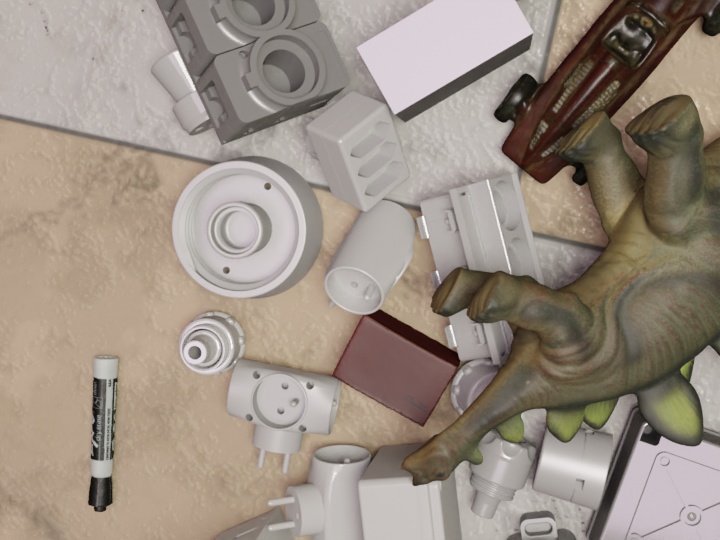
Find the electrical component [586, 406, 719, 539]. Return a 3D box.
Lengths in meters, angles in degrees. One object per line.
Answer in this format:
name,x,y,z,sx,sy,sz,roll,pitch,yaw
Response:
electrical component,0.230,0.166,0.760,0.109,0.056,0.108,19,96,5

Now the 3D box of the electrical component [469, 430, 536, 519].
electrical component,0.099,0.149,0.782,0.043,0.043,0.062,20,97,5

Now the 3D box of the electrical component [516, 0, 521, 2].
electrical component,0.130,-0.221,0.734,0.080,0.080,0.051,-23,96,8

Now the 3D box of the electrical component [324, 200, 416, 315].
electrical component,0.000,0.000,0.773,0.044,0.077,0.079,34,135,-7

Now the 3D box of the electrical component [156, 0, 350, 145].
electrical component,-0.081,-0.177,0.753,0.089,0.062,0.150,-25,91,-25

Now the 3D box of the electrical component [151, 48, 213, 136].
electrical component,-0.121,-0.132,0.789,0.045,0.045,0.055,-29,90,8

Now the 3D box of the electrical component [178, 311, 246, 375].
electrical component,-0.113,0.057,0.793,0.048,0.062,0.048,0,94,7

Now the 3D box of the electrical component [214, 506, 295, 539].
electrical component,-0.079,0.248,0.740,0.060,0.186,0.105,-25,91,8

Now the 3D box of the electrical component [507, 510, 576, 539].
electrical component,0.134,0.221,0.776,0.058,0.057,0.078,-8,93,8

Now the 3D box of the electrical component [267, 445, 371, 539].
electrical component,-0.030,0.173,0.785,0.079,0.043,0.077,-4,101,-22

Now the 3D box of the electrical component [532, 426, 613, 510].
electrical component,0.152,0.139,0.770,0.047,0.055,0.055,13,96,10

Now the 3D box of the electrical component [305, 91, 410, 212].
electrical component,-0.013,-0.090,0.770,0.047,0.065,0.077,-40,44,-20

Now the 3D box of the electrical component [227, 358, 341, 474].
electrical component,-0.059,0.111,0.799,0.077,0.044,0.079,11,95,6

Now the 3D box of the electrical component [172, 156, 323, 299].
electrical component,-0.085,-0.030,0.784,0.108,0.060,0.108,1,94,7

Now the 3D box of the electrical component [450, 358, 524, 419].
electrical component,0.096,0.093,0.766,0.048,0.062,0.048,-4,104,-17

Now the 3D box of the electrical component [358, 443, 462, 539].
electrical component,0.038,0.186,0.761,0.056,0.109,0.108,-6,93,10

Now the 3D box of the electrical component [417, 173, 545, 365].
electrical component,0.089,0.000,0.759,0.063,0.079,0.121,-13,93,37
